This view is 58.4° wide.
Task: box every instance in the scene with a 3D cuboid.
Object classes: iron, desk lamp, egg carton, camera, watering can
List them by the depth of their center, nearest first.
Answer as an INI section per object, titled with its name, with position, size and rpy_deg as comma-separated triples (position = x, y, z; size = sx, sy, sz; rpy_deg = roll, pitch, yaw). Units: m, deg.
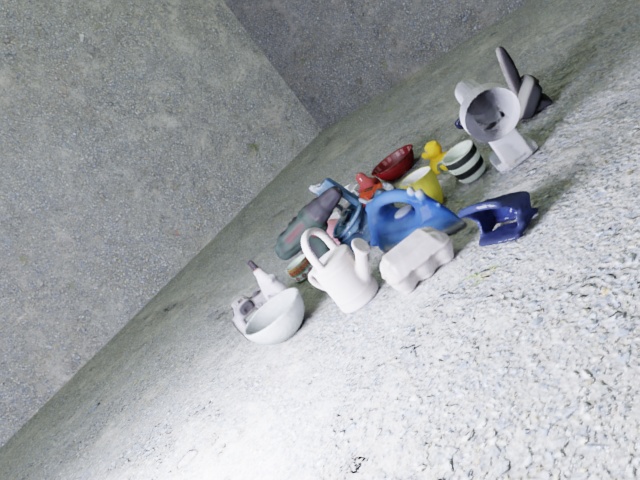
[egg carton]
position = 0.190, 0.037, 1.135
size = 0.150, 0.069, 0.107
rpy_deg = -39, 15, 0
[watering can]
position = 0.037, 0.050, 1.219
size = 0.172, 0.194, 0.101
rpy_deg = -34, 16, 18
[desk lamp]
position = 0.380, -0.259, 1.269
size = 0.118, 0.214, 0.203
rpy_deg = -35, 15, 13
[iron]
position = 0.194, -0.063, 1.278
size = 0.119, 0.141, 0.257
rpy_deg = -48, 17, -30
[camera]
position = -0.183, 0.183, 1.540
size = 0.143, 0.101, 0.136
rpy_deg = -44, 16, -18

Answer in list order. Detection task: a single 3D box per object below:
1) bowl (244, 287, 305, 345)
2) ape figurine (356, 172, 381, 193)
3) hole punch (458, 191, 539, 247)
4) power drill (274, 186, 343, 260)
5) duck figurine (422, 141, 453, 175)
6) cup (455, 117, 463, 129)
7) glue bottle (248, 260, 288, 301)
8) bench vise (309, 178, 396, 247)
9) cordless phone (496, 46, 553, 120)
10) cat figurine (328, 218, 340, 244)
[bowl]
position = -0.094, 0.192, 1.347
size = 0.167, 0.075, 0.167
rpy_deg = -36, 15, 12
[ape figurine]
position = 0.150, -0.179, 1.830
size = 0.077, 0.092, 0.076
rpy_deg = -35, 15, 15
[hole punch]
position = 0.321, -0.053, 1.042
size = 0.101, 0.091, 0.108
rpy_deg = -48, 17, -31
[power drill]
position = 0.013, 0.005, 1.383
size = 0.229, 0.208, 0.075
rpy_deg = -33, 16, 21
[duck figurine]
position = 0.329, -0.237, 1.583
size = 0.104, 0.086, 0.078
rpy_deg = -23, 22, 46
[cup]
position = 0.435, -0.321, 1.558
size = 0.117, 0.095, 0.091
rpy_deg = -36, 15, 10
[glue bottle]
position = -0.123, 0.117, 1.446
size = 0.078, 0.173, 0.037
rpy_deg = -25, 20, 41
[bench vise]
position = 0.086, -0.092, 1.471
size = 0.208, 0.220, 0.121
rpy_deg = -44, 16, -17
[cordless phone]
position = 0.504, -0.408, 1.473
size = 0.094, 0.185, 0.147
rpy_deg = -34, 16, 17
[cat figurine]
position = 0.032, -0.014, 1.572
size = 0.127, 0.118, 0.067
rpy_deg = -19, 25, 53
